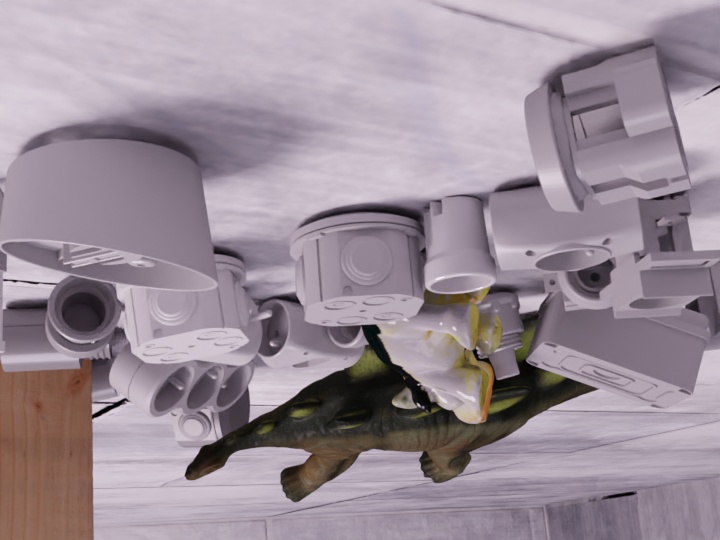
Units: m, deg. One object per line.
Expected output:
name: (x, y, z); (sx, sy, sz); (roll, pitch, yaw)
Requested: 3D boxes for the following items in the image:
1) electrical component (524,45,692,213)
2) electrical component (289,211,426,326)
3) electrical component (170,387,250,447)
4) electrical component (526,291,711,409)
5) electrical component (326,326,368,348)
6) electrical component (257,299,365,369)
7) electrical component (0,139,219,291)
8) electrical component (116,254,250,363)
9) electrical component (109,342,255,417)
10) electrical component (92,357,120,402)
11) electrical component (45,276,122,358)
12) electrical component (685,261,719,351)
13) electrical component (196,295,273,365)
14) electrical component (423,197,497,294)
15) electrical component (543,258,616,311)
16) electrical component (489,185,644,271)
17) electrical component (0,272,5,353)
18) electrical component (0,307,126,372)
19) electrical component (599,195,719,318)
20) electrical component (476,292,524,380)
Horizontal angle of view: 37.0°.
electrical component: (0.104, -0.057, 0.456); (0.057, 0.058, 0.078); (-14, 162, 19)
electrical component: (0.000, 0.000, 0.627); (0.080, 0.051, 0.080); (-4, 163, -1)
electrical component: (-0.130, 0.119, 0.945); (0.051, 0.080, 0.080); (-3, 164, 12)
electrical component: (0.186, 0.051, 0.779); (0.113, 0.057, 0.078); (19, 163, 3)
electrical component: (0.005, 0.036, 0.773); (0.040, 0.040, 0.046); (-20, 163, 41)
electrical component: (-0.050, 0.052, 0.801); (0.079, 0.043, 0.077); (-20, 158, 41)
electrical component: (-0.117, -0.020, 0.502); (0.099, 0.064, 0.099); (-4, 164, -1)
electrical component: (-0.108, 0.024, 0.664); (0.080, 0.051, 0.080); (-11, 163, -3)
electrical component: (-0.143, 0.068, 0.812); (0.074, 0.052, 0.138); (34, -172, 21)
electrical component: (-0.227, 0.093, 0.901); (0.046, 0.040, 0.040); (-10, 164, 0)
electrical component: (-0.178, 0.030, 0.690); (0.045, 0.045, 0.055); (1, 163, -18)
electrical component: (0.275, 0.026, 0.798); (0.056, 0.050, 0.089); (-8, 163, 6)
electrical component: (-0.096, 0.037, 0.737); (0.079, 0.043, 0.077); (-18, 159, 36)
electrical component: (0.055, -0.014, 0.604); (0.040, 0.046, 0.040); (-5, 164, -1)
electrical component: (0.152, 0.003, 0.694); (0.066, 0.048, 0.055); (-8, 171, 10)
electrical component: (0.117, -0.022, 0.600); (0.077, 0.044, 0.079); (-9, 163, 13)
electrical component: (-0.268, 0.007, 0.552); (0.089, 0.061, 0.150); (-11, 162, 21)
electrical component: (-0.203, 0.047, 0.740); (0.081, 0.043, 0.043); (-2, 163, -10)
electrical component: (0.172, -0.008, 0.626); (0.042, 0.063, 0.081); (-1, 163, -9)
electrical component: (0.102, 0.049, 0.799); (0.048, 0.062, 0.048); (-15, 170, -3)
